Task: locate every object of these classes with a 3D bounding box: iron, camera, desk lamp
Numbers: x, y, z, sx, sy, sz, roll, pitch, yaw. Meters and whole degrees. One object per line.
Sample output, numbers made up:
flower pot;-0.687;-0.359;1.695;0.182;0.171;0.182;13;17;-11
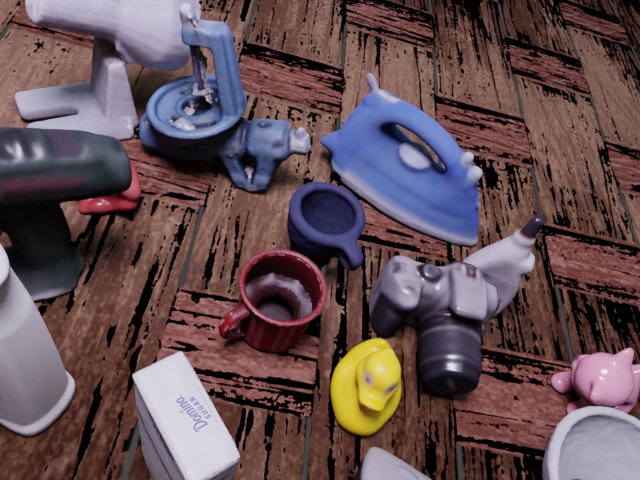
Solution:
iron;0.134;-0.109;0.776;0.258;0.141;0.119;37;52;10
camera;0.135;0.095;0.652;0.143;0.100;0.137;14;51;-8
desk lamp;-0.256;-0.223;0.682;0.204;0.213;0.117;-19;62;-29

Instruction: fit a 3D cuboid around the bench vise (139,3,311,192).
bench vise;-0.109;-0.171;0.690;0.208;0.219;0.121;2;54;-17

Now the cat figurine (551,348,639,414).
cat figurine;0.334;0.161;0.659;0.128;0.117;0.067;-4;56;-21

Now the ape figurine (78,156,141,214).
ape figurine;-0.239;-0.074;0.656;0.077;0.092;0.076;32;51;6

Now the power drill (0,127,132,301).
power drill;-0.290;-0.020;0.524;0.230;0.208;0.075;-18;62;-29

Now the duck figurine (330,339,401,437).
duck figurine;0.058;0.143;0.599;0.077;0.086;0.104;22;51;-1

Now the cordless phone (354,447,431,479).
cordless phone;0.109;0.227;0.491;0.147;0.185;0.094;30;51;5

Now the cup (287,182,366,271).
cup;0.006;0.002;0.680;0.092;0.095;0.117;-20;63;-30

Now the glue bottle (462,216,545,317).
glue bottle;0.217;0.028;0.682;0.078;0.173;0.037;26;51;2

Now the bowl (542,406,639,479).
bowl;0.297;0.266;0.597;0.168;0.074;0.167;9;52;-12
